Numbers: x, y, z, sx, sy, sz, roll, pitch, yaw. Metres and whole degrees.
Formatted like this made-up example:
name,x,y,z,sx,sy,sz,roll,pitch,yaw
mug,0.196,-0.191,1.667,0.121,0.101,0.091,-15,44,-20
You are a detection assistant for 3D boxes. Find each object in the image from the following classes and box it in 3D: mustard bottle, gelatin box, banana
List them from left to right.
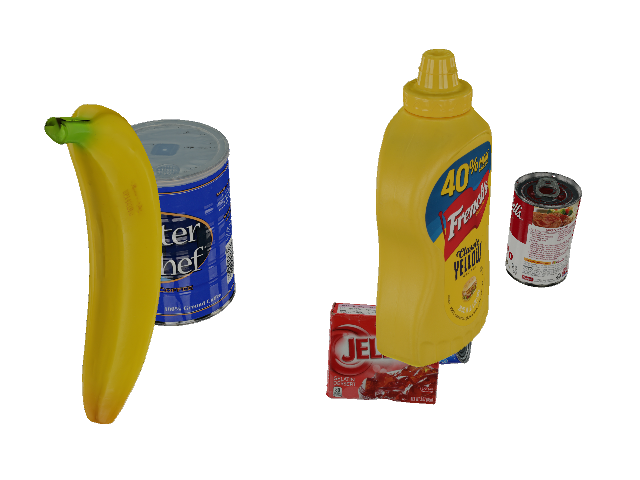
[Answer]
name,x,y,z,sx,sy,sz,roll,pitch,yaw
banana,-0.107,0.005,0.537,0.037,0.198,0.069,22,43,24
gelatin box,0.051,0.091,0.857,0.089,0.073,0.030,3,15,3
mustard bottle,0.071,-0.024,0.662,0.058,0.192,0.096,18,33,35

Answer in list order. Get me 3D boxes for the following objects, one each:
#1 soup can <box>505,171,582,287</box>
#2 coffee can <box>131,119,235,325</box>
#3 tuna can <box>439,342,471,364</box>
name,x,y,z,sx,sy,sz,roll,pitch,yaw
soup can,0.231,-0.011,1.110,0.068,0.102,0.068,0,34,0
coffee can,-0.124,-0.015,0.885,0.103,0.140,0.103,0,33,0
tuna can,0.153,0.105,1.272,0.034,0.086,0.086,-7,-3,21
